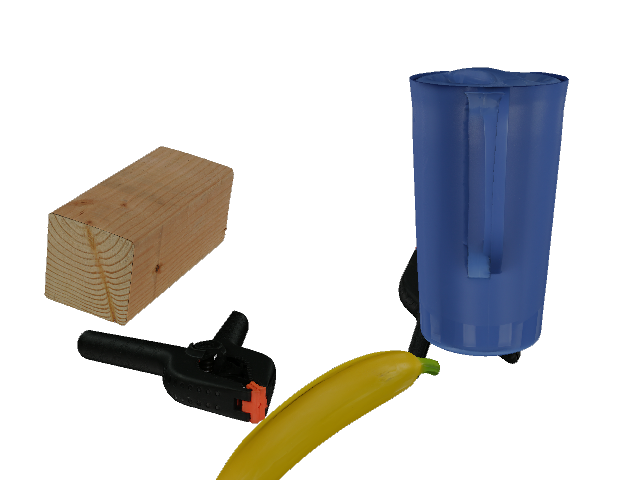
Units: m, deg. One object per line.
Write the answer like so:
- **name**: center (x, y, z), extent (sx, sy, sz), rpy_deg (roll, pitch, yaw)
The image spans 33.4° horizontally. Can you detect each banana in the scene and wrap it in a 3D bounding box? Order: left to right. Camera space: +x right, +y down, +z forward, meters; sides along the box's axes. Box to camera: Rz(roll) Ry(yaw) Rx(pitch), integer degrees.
- **banana**: center (-0.004, 0.129, 0.726), extent (0.198, 0.069, 0.037), rpy_deg (-33, 43, -3)

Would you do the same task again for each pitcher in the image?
- **pitcher**: center (0.141, -0.025, 0.922), extent (0.149, 0.243, 0.145), rpy_deg (-11, 17, -34)

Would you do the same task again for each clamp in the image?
- **clamp**: center (-0.092, 0.103, 0.915), extent (0.164, 0.036, 0.210), rpy_deg (-9, 17, -36)
- **clamp**: center (0.140, 0.074, 1.127), extent (0.120, 0.171, 0.039), rpy_deg (3, -43, -10)

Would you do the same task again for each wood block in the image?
- **wood block**: center (-0.173, -0.011, 1.049), extent (0.090, 0.091, 0.205), rpy_deg (18, 27, 15)
